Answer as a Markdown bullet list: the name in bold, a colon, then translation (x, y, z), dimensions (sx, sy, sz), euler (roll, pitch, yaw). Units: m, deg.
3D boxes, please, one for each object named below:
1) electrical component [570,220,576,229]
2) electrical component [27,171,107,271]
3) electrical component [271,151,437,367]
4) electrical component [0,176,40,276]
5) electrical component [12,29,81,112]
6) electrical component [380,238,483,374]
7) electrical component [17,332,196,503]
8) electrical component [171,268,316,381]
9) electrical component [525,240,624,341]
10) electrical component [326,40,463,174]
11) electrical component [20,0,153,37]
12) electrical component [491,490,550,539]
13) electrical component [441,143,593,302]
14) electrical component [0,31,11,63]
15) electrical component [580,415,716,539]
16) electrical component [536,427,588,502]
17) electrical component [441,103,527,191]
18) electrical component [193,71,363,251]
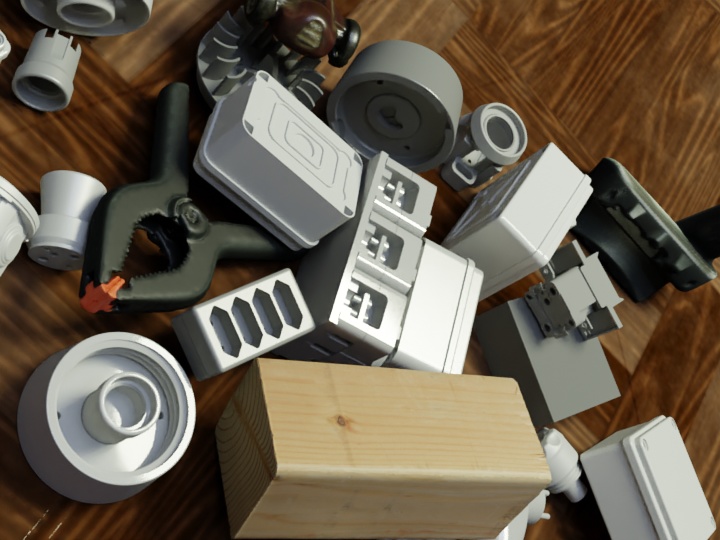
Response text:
- **electrical component**: translation (0.168, -0.062, 0.981), dimensions (0.043, 0.043, 0.062), euler (-10, 76, -36)
- **electrical component**: translation (-0.198, -0.033, 0.725), dimensions (0.045, 0.045, 0.055), euler (18, 63, -27)
- **electrical component**: translation (0.000, 0.000, 0.815), dimensions (0.062, 0.089, 0.150), euler (30, 58, -21)
- **electrical component**: translation (-0.247, -0.031, 0.671), dimensions (0.080, 0.080, 0.051), euler (34, 62, -18)
- **electrical component**: translation (-0.219, -0.141, 0.758), dimensions (0.040, 0.040, 0.046), euler (24, 54, -24)
- **electrical component**: translation (0.045, 0.042, 0.836), dimensions (0.057, 0.078, 0.113), euler (27, 59, -19)
- **electrical component**: translation (-0.158, 0.092, 0.693), dimensions (0.108, 0.060, 0.108), euler (13, 65, -29)
- **electrical component**: translation (-0.089, 0.042, 0.748), dimensions (0.083, 0.076, 0.047), euler (-24, 89, -37)
- **electrical component**: translation (0.174, 0.022, 0.887), dimensions (0.064, 0.042, 0.081), euler (-27, 87, -35)
- **electrical component**: translation (0.033, -0.138, 0.884), dimensions (0.108, 0.108, 0.060), euler (36, 50, -17)
- **electrical component**: translation (-0.194, -0.210, 0.767), dimensions (0.099, 0.099, 0.064), euler (9, 73, -31)
- **electrical component**: translation (0.119, 0.181, 0.852), dimensions (0.079, 0.044, 0.077), euler (16, 64, -28)
- **electrical component**: translation (0.126, -0.038, 0.903), dimensions (0.056, 0.109, 0.108), euler (44, 54, -8)
- **electrical component**: translation (-0.306, -0.151, 0.693), dimensions (0.108, 0.056, 0.109), euler (50, 53, -7)
- **electrical component**: translation (0.243, 0.188, 0.904), dimensions (0.109, 0.056, 0.108), euler (-7, 75, -59)
- **electrical component**: translation (0.163, 0.164, 0.888), dimensions (0.062, 0.043, 0.043), euler (49, 53, -10)
- **electrical component**: translation (0.110, -0.113, 0.954), dimensions (0.058, 0.057, 0.078), euler (40, 55, -15)
- **electrical component**: translation (-0.059, -0.078, 0.787), dimensions (0.113, 0.057, 0.078), euler (39, 37, -26)
